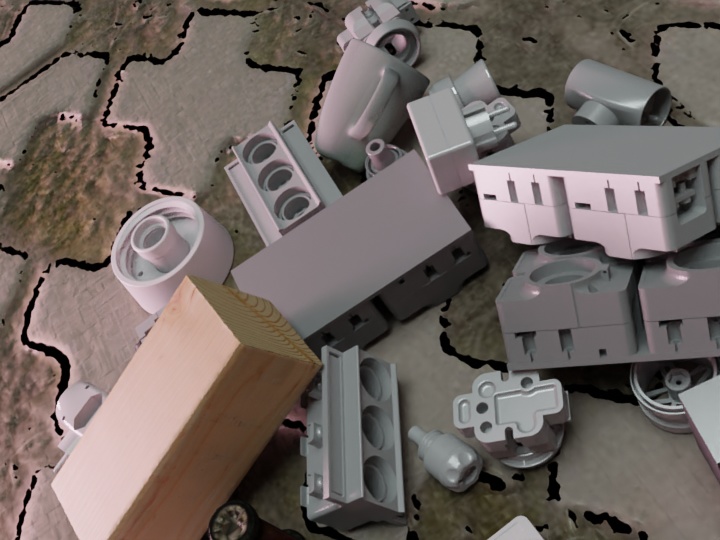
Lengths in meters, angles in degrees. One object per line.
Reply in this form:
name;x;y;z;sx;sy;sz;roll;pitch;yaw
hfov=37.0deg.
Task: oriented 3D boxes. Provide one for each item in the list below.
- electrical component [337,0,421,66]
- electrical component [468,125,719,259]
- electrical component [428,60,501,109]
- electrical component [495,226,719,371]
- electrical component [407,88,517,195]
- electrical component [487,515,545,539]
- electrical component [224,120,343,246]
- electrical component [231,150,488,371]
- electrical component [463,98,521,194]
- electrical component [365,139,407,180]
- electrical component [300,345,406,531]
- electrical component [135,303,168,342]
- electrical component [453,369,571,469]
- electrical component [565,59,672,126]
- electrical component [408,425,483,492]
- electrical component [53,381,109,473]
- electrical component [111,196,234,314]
electrical component;0.024;-0.223;1.032;0.078;0.058;0.057;-33;46;3
electrical component;0.184;-0.061;0.783;0.105;0.060;0.186;-24;20;-29
electrical component;0.094;-0.156;0.959;0.055;0.045;0.045;-26;51;10
electrical component;0.199;0.014;0.749;0.186;0.060;0.105;-6;19;23
electrical component;0.086;-0.109;0.855;0.077;0.047;0.065;-20;52;5
electrical component;0.117;0.211;0.696;0.050;0.055;0.089;-38;50;-1
electrical component;-0.063;-0.069;0.970;0.079;0.063;0.121;-34;50;3
electrical component;0.000;0.000;0.893;0.186;0.060;0.105;-33;50;4
electrical component;0.103;-0.100;0.910;0.078;0.057;0.058;-36;50;2
electrical component;0.025;-0.089;0.939;0.048;0.062;0.048;-13;54;19
electrical component;-0.007;0.128;0.808;0.063;0.079;0.121;-31;47;35
electrical component;-0.145;0.071;0.926;0.056;0.050;0.089;-37;50;0
electrical component;0.113;0.107;0.766;0.078;0.057;0.058;-13;54;19
electrical component;0.202;-0.129;0.888;0.077;0.043;0.079;32;77;38
electrical component;0.059;0.134;0.791;0.035;0.035;0.061;-49;48;-9
electrical component;-0.233;0.145;0.926;0.077;0.043;0.079;24;72;36
electrical component;-0.179;-0.018;0.996;0.108;0.060;0.108;-13;54;19
